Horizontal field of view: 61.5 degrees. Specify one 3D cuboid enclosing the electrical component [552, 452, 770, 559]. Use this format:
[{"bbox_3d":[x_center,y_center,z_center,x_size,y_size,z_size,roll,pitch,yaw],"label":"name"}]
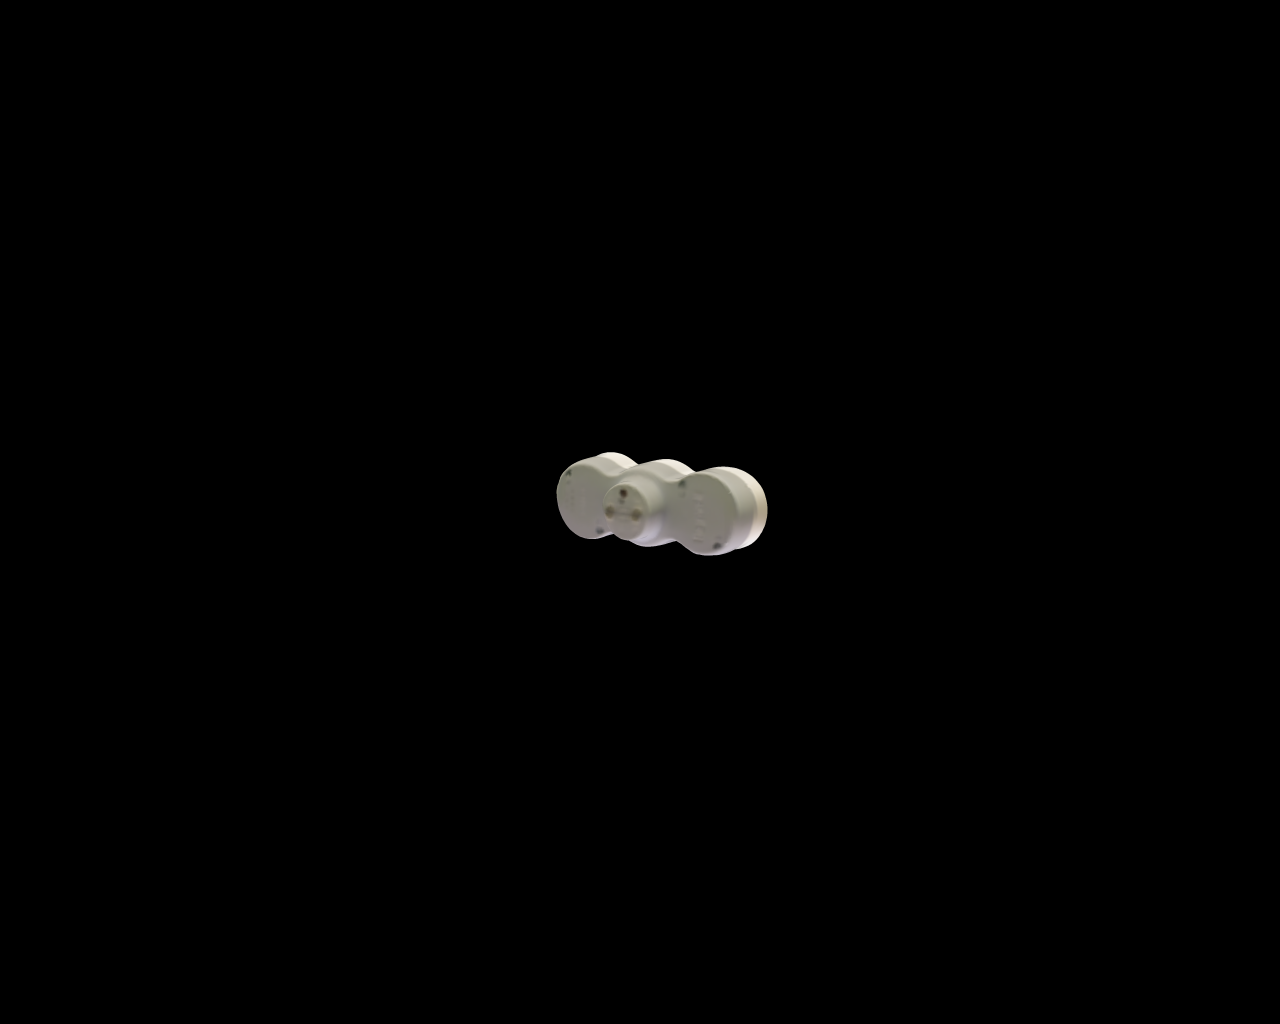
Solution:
[{"bbox_3d":[0.001,-0.003,0.650,0.138,0.052,0.074,8,14,35],"label":"electrical component"}]
